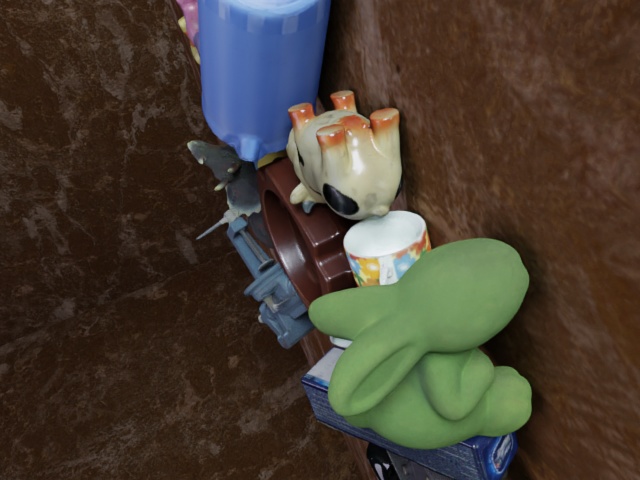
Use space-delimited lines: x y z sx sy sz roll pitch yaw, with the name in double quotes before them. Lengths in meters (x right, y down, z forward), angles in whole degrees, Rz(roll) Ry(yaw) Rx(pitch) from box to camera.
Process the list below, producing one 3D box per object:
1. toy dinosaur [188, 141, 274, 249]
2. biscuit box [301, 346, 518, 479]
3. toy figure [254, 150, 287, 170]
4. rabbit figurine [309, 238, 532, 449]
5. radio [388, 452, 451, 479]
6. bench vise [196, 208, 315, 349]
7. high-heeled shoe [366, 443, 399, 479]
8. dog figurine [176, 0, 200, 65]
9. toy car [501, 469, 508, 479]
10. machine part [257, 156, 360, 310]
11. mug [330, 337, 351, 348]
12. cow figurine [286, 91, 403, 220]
"toy dinosaur" -0.102 -0.058 1.045 0.404 0.131 0.192 64 -170 -45
"biscuit box" 0.077 0.161 0.507 0.203 0.059 0.062 8 126 44
"toy figure" -0.064 -0.125 0.847 0.089 0.082 0.180 87 161 -69
"rabbit figurine" 0.073 0.062 0.381 0.170 0.159 0.121 99 161 -44
"radio" 0.130 0.249 0.648 0.229 0.073 0.131 96 150 -72
"bench vise" -0.086 0.056 0.893 0.240 0.129 0.223 53 162 4
"high-heeled shoe" 0.146 0.397 0.819 0.248 0.086 0.145 57 173 -2
"dog figurine" -0.106 -0.240 0.743 0.219 0.108 0.191 64 170 3
"toy car" 0.180 0.250 0.432 0.202 0.053 0.089 -148 42 -68
"machine part" -0.001 -0.002 0.705 0.202 0.087 0.200 55 161 30
"mug" 0.067 0.094 0.569 0.107 0.110 0.081 99 -173 -52
"cow figurine" 0.017 -0.073 0.521 0.195 0.085 0.127 -132 28 -62
